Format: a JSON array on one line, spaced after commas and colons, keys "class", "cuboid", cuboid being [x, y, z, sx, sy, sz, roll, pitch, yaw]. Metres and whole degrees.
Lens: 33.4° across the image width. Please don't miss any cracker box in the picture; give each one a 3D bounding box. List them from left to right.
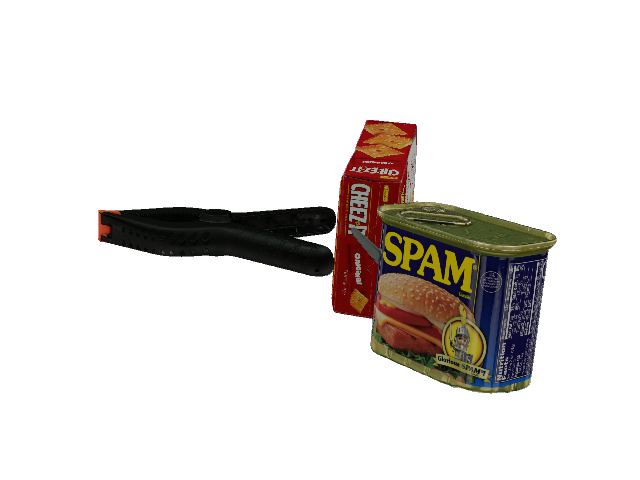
[{"class": "cracker box", "cuboid": [0.064, -0.030, 1.219, 0.072, 0.164, 0.213, 6, 23, 8]}]

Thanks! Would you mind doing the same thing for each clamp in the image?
[{"class": "clamp", "cuboid": [-0.083, -0.004, 0.897, 0.210, 0.036, 0.164, 2, 13, -6]}]

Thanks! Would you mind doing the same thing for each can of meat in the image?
[{"class": "can of meat", "cuboid": [0.075, 0.030, 0.592, 0.057, 0.084, 0.102, -7, 18, -39]}]

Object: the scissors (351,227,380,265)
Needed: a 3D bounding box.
[{"class": "scissors", "cuboid": [0.073, 0.058, 0.984, 0.202, 0.016, 0.096, 33, 52, 29]}]
